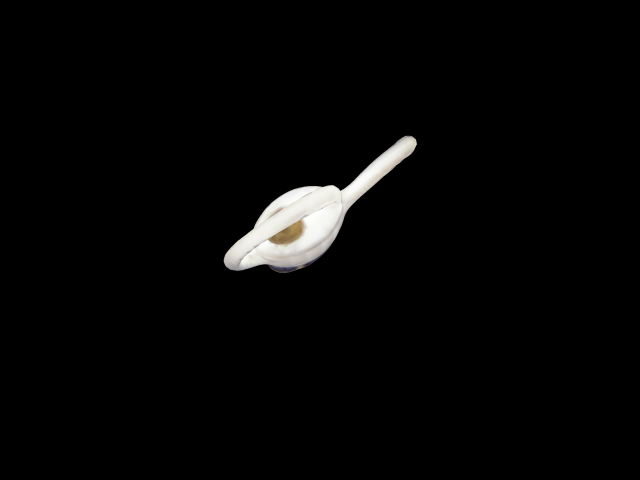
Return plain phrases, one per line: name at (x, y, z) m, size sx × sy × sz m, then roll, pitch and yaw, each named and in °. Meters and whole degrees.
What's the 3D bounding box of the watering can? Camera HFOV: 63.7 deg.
watering can at (0.003, -0.043, 0.850) m, size 0.349 × 0.105 × 0.222 m, roll -31°, pitch -10°, yaw -7°
